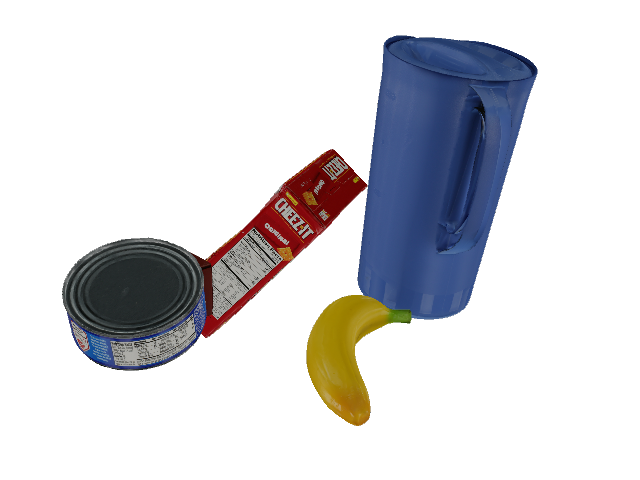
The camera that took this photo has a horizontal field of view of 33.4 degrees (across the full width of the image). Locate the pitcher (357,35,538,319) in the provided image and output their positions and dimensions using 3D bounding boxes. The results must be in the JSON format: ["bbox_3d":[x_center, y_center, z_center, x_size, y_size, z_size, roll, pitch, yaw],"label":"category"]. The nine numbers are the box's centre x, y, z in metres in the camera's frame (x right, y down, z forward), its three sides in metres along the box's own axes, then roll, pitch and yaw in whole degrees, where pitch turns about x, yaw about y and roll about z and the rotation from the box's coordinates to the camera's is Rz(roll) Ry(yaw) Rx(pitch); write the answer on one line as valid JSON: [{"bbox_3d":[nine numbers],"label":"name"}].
[{"bbox_3d":[0.106,-0.051,0.949,0.145,0.243,0.149,20,27,24],"label":"pitcher"}]

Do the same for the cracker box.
[{"bbox_3d":[-0.060,0.000,1.247,0.214,0.072,0.164,-43,2,27],"label":"cracker box"}]

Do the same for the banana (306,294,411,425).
[{"bbox_3d":[0.023,0.083,0.835,0.070,0.037,0.197,7,22,13],"label":"banana"}]

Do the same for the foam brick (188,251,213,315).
[{"bbox_3d":[-0.144,0.047,0.975,0.078,0.051,0.053,-17,27,-32],"label":"foam brick"}]

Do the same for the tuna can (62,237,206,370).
[{"bbox_3d":[-0.113,0.039,0.658,0.086,0.034,0.086,-1,42,0],"label":"tuna can"}]
